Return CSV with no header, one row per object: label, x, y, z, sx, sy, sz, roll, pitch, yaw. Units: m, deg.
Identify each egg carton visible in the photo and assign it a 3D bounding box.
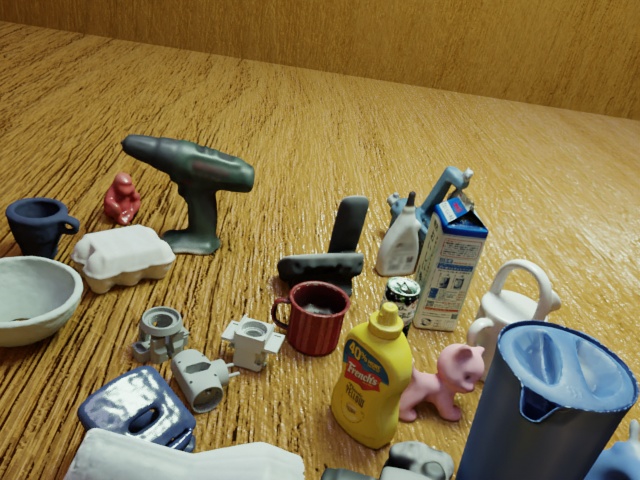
egg carton,-0.324,0.029,0.945,0.151,0.069,0.107,-16,38,-40

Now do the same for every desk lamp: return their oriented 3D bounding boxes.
desk lamp,-0.125,0.246,0.462,0.203,0.213,0.118,9,28,-3

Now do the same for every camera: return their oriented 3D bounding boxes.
camera,0.067,0.271,0.602,0.136,0.101,0.143,15,28,9

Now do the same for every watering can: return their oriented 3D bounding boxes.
watering can,0.293,0.115,0.869,0.100,0.194,0.173,27,32,27

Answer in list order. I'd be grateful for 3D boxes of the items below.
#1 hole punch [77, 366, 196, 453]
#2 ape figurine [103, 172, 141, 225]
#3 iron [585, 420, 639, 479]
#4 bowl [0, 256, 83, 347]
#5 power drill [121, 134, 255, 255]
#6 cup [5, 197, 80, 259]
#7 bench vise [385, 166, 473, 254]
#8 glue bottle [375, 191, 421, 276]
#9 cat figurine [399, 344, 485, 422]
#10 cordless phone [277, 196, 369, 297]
hole punch,-0.199,0.208,0.636,0.100,0.091,0.109,25,31,25
ape figurine,-0.384,-0.086,1.111,0.076,0.092,0.078,31,34,33
iron,0.323,0.312,0.572,0.118,0.141,0.258,12,28,3
bowl,-0.414,0.095,0.787,0.167,0.075,0.167,8,28,-4
power drill,-0.237,-0.080,1.029,0.230,0.208,0.075,2,29,-15
cup,-0.450,-0.009,0.944,0.117,0.095,0.092,13,28,4
bench vise,0.212,-0.057,1.129,0.206,0.220,0.122,24,31,24
glue bottle,0.157,-0.012,1.078,0.078,0.173,0.037,-2,30,-22
cat figurine,0.168,0.183,0.781,0.128,0.118,0.067,3,29,-15
cordless phone,0.009,0.004,0.984,0.148,0.185,0.094,-3,31,-24
